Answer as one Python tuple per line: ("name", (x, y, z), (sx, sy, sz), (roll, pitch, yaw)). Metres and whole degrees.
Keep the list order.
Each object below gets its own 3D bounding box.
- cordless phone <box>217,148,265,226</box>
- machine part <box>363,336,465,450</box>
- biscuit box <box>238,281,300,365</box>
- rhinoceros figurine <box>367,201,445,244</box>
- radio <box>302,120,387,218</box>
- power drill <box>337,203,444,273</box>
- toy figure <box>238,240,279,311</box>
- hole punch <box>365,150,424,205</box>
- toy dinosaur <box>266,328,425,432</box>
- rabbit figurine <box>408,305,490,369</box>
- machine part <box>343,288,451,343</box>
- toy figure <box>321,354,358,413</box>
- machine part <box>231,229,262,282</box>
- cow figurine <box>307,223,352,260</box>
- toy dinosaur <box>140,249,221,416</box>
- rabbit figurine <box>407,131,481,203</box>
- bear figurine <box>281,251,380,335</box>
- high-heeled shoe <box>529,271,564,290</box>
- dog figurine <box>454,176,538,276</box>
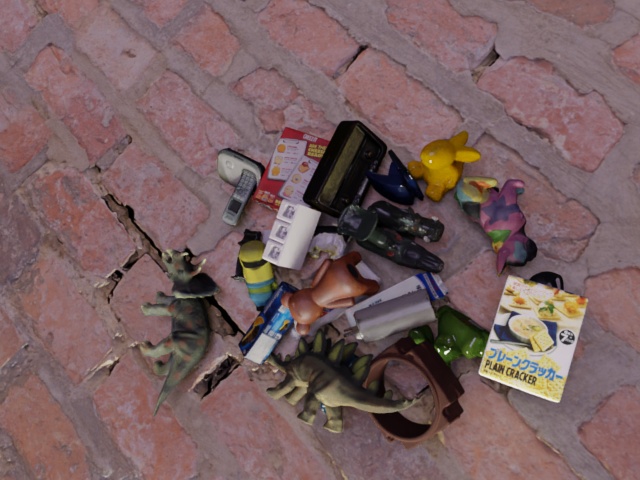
("cordless phone", (-0.233, -0.138, 1.435), (0.147, 0.088, 0.184), (27, 90, 19))
("machine part", (0.190, 0.329, 1.162), (0.201, 0.087, 0.201), (-47, 69, 32))
("biscuit box", (-0.116, 0.201, 1.307), (0.202, 0.059, 0.063), (-55, 31, 6))
("rhinoceros figurine", (0.205, -0.046, 1.277), (0.191, 0.112, 0.073), (23, 82, 27))
("radio", (0.065, -0.167, 1.327), (0.073, 0.131, 0.229), (20, 81, 56))
("power drill", (0.150, -0.003, 1.217), (0.232, 0.207, 0.086), (24, 91, 44))
("toy figure", (-0.148, 0.088, 1.330), (0.082, 0.089, 0.180), (-12, 99, -16))
("hole punch", (0.181, -0.137, 1.298), (0.092, 0.142, 0.116), (-37, 57, 3))
("toy dinosaur", (0.022, 0.309, 1.179), (0.472, 0.105, 0.198), (15, 81, 46))
("rabbit figurine", (0.272, 0.242, 1.192), (0.159, 0.121, 0.170), (35, 103, 23))
("machine part", (0.165, 0.166, 1.176), (0.243, 0.079, 0.079), (-21, 73, 9))
("toy figure", (0.045, 0.337, 1.260), (0.154, 0.057, 0.064), (-56, 36, -1))
("machine part", (-0.189, 0.041, 1.392), (0.084, 0.039, 0.138), (11, 86, 45))
("cow figurine", (-0.004, -0.005, 1.345), (0.168, 0.068, 0.098), (15, 82, 18))
("toy dinosaur", (-0.345, 0.228, 1.366), (0.192, 0.131, 0.404), (-9, 81, 14))
("rabbit figurine", (0.289, -0.179, 1.253), (0.162, 0.173, 0.122), (-27, 68, 12))
("bear figurine", (0.018, 0.124, 1.235), (0.196, 0.132, 0.120), (-42, 71, 26))
("high-heeled shoe", (0.504, 0.196, 1.174), (0.145, 0.086, 0.248), (-19, 88, -19))
("dog figurine", (0.397, -0.029, 1.224), (0.192, 0.108, 0.219), (6, 82, 16))
